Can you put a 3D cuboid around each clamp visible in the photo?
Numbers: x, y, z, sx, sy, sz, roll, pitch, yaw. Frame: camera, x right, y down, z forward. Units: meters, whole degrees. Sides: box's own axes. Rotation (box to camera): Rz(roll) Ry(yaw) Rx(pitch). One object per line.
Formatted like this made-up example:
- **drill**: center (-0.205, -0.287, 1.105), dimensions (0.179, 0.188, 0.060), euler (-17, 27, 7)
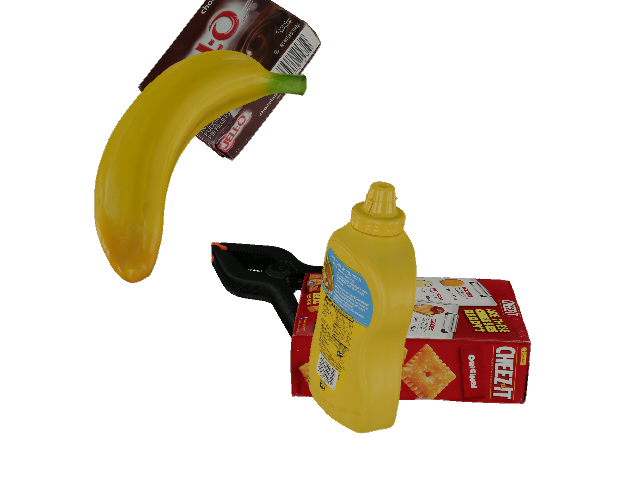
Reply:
- **clamp**: center (-0.045, 0.050, 1.174), dimensions (0.210, 0.036, 0.164), euler (17, 31, 25)

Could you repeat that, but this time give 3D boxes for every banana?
- **banana**: center (-0.076, -0.055, 0.571), dimensions (0.070, 0.037, 0.197), euler (18, 44, 16)

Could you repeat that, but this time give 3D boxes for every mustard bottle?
- **mustard bottle**: center (0.035, 0.046, 0.830), dimensions (0.058, 0.192, 0.096), euler (-5, 26, -26)

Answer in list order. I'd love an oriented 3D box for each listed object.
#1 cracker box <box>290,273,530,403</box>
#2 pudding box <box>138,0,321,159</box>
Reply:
- **cracker box**: center (0.083, 0.093, 1.029), dimensions (0.213, 0.072, 0.164), euler (2, 18, 3)
- **pudding box**: center (-0.067, -0.129, 0.789), dimensions (0.090, 0.113, 0.039), euler (38, -2, 29)
